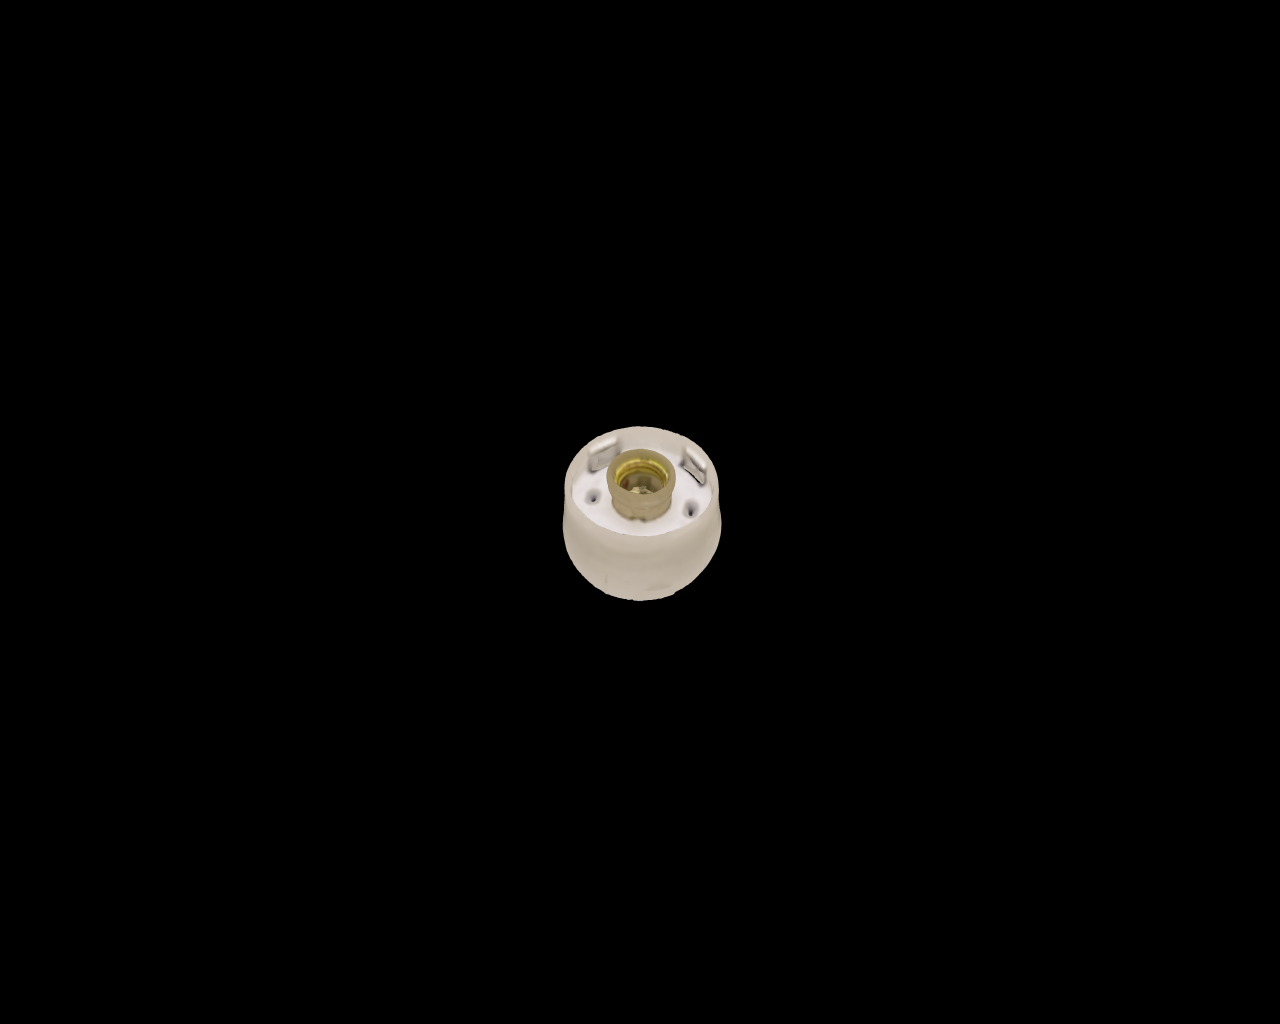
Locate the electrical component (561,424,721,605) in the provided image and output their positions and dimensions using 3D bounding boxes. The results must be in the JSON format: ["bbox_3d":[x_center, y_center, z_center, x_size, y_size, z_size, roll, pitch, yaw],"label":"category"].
[{"bbox_3d":[0.001,-0.003,0.650,0.099,0.099,0.064,0,-41,0],"label":"electrical component"}]
